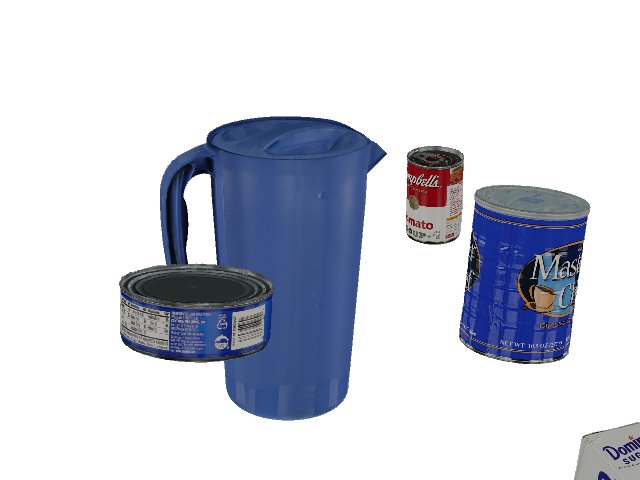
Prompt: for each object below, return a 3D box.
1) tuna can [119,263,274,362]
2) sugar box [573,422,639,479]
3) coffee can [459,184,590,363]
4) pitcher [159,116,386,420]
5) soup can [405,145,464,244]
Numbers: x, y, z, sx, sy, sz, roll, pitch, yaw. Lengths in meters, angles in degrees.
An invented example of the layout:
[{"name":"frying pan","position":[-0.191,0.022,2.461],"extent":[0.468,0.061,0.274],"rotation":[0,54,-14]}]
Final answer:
[{"name":"tuna can","position":[-0.069,0.039,0.597],"extent":[0.086,0.034,0.086],"rotation":[3,12,-1]},{"name":"sugar box","position":[0.180,0.175,0.501],"extent":[0.048,0.093,0.176],"rotation":[-9,28,-21]},{"name":"coffee can","position":[0.185,0.029,0.977],"extent":[0.103,0.140,0.103],"rotation":[4,16,-1]},{"name":"pitcher","position":[-0.037,0.024,0.893],"extent":[0.149,0.243,0.144],"rotation":[10,22,22]},{"name":"soup can","position":[0.137,-0.055,1.285],"extent":[0.068,0.102,0.068],"rotation":[-1,27,0]}]
